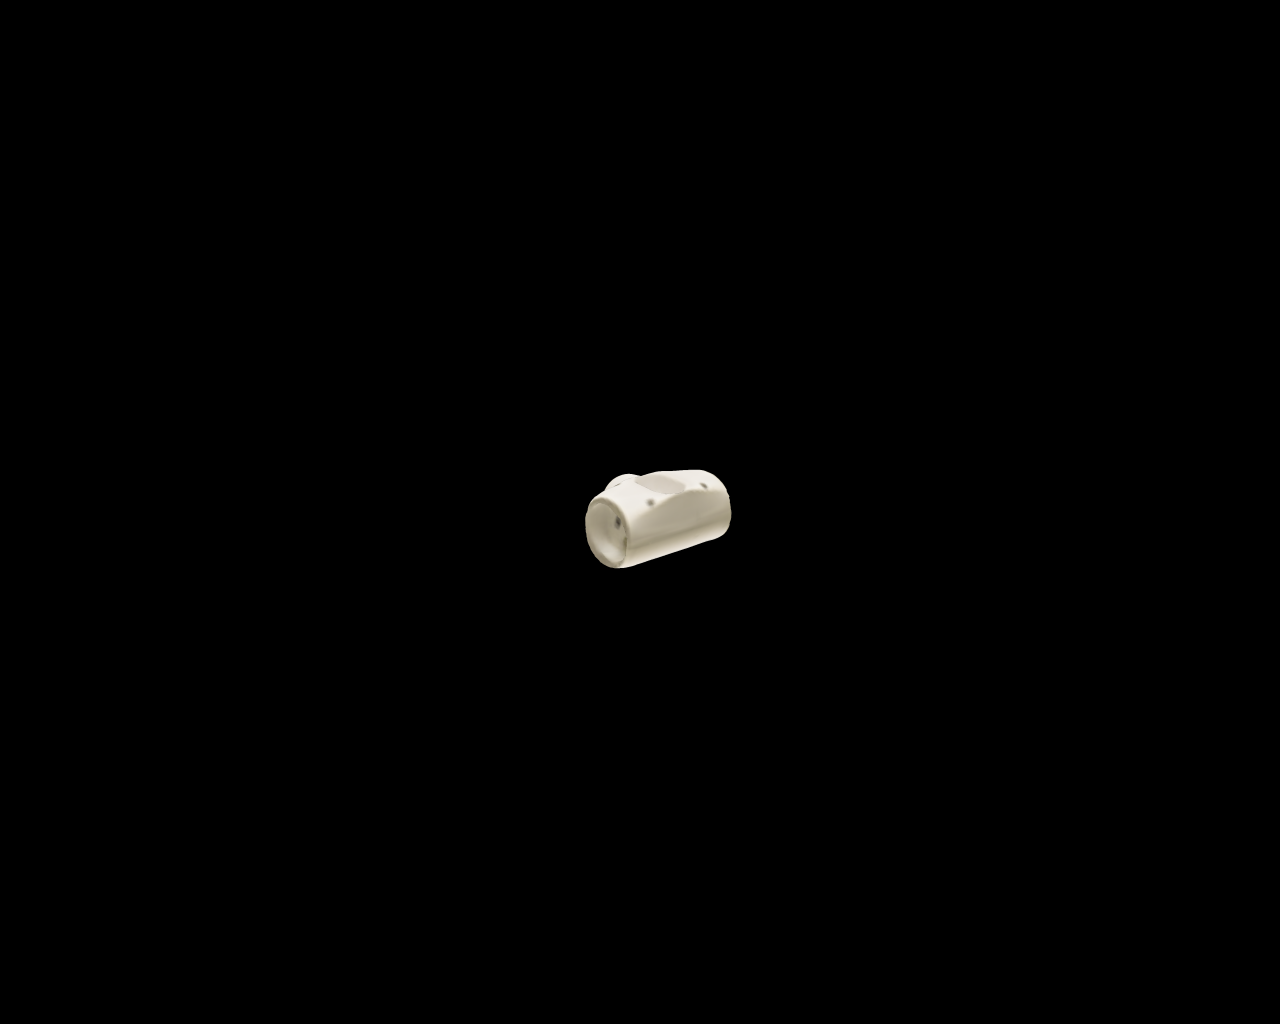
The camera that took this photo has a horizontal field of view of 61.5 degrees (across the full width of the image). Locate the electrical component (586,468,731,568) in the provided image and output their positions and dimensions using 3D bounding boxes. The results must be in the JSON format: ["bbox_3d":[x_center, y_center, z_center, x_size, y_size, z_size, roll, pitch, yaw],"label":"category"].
[{"bbox_3d":[0.001,-0.003,0.650,0.077,0.043,0.079,-16,27,-34],"label":"electrical component"}]
